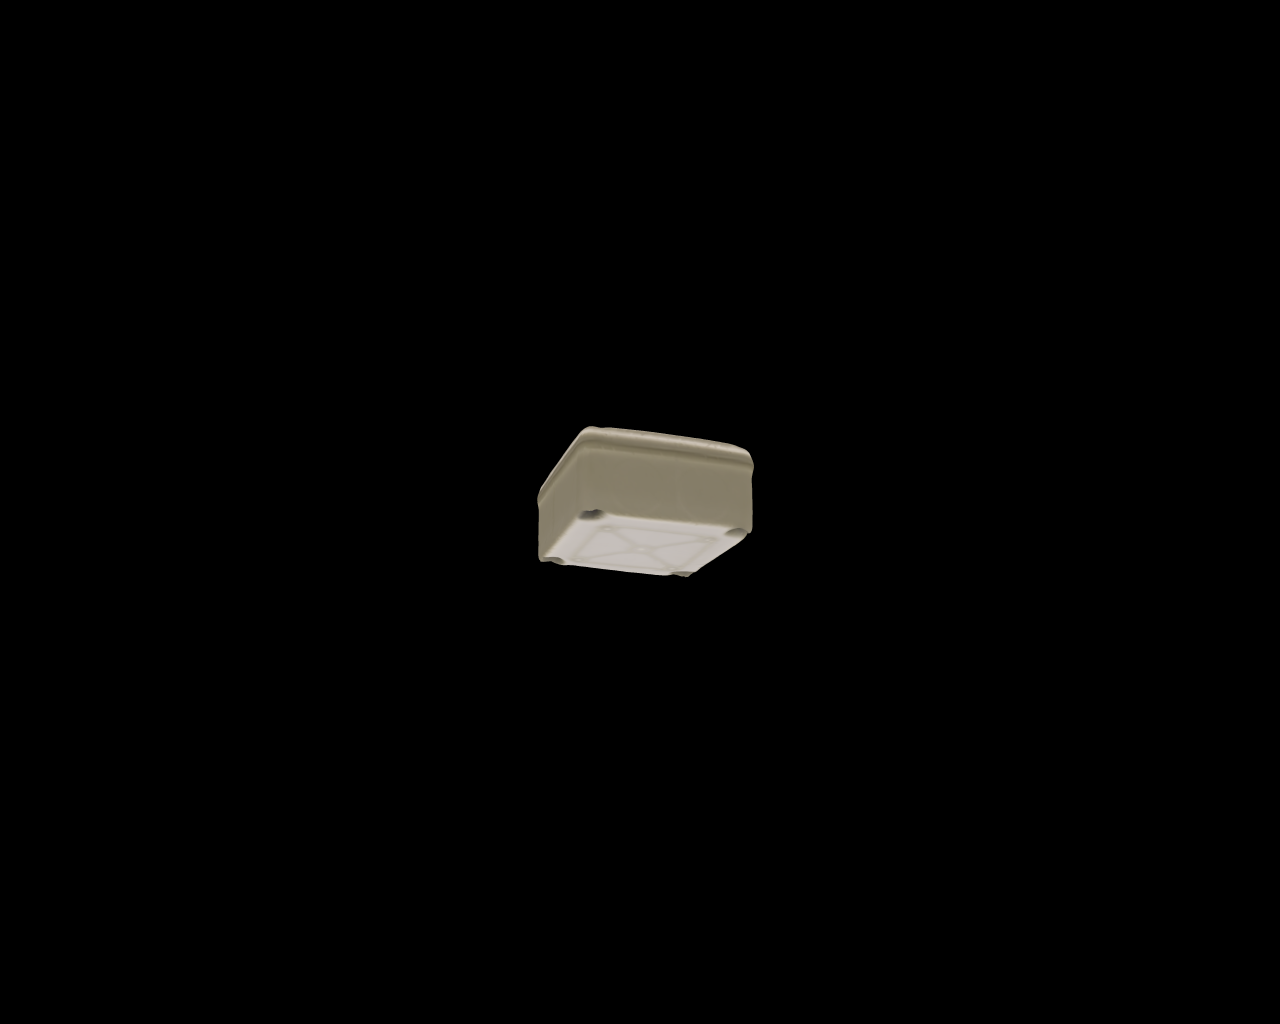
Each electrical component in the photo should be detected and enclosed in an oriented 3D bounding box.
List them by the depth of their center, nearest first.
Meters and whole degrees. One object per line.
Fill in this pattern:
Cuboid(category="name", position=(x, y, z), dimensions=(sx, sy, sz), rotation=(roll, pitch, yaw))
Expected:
Cuboid(category="electrical component", position=(0.001, -0.003, 0.650), dimensions=(0.109, 0.056, 0.108), rotation=(7, -21, -18))
